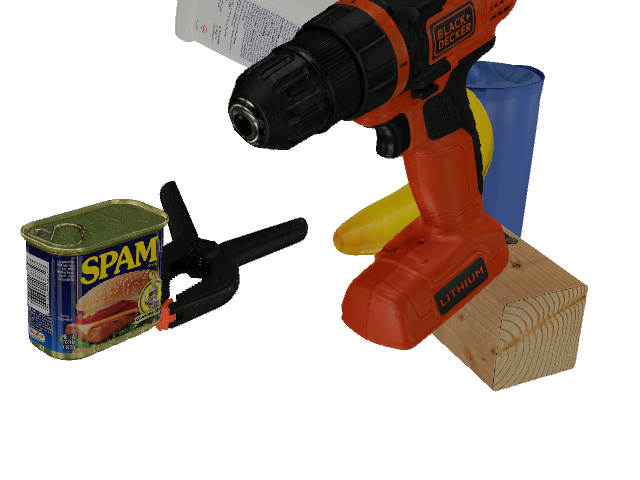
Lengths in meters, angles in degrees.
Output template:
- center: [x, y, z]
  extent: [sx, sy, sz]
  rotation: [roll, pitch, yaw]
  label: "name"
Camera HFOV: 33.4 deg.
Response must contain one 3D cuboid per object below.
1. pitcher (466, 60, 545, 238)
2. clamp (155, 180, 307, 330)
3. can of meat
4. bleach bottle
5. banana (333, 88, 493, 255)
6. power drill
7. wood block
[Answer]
- center: [0.175, -0.076, 1.213]
  extent: [0.149, 0.243, 0.145]
  rotation: [-10, 24, -22]
  label: "pitcher"
- center: [-0.125, 0.012, 1.069]
  extent: [0.165, 0.036, 0.209]
  rotation: [20, 39, 15]
  label: "clamp"
- center: [-0.155, 0.026, 0.740]
  extent: [0.058, 0.084, 0.101]
  rotation: [21, 26, 34]
  label: "can of meat"
- center: [0.002, -0.157, 0.888]
  extent: [0.251, 0.068, 0.103]
  rotation: [31, -35, 8]
  label: "bleach bottle"
- center: [0.076, -0.047, 0.739]
  extent: [0.070, 0.037, 0.197]
  rotation: [21, 49, 13]
  label: "banana"
- center: [0.038, -0.039, 0.540]
  extent: [0.057, 0.187, 0.184]
  rotation: [26, 47, 38]
  label: "power drill"
- center: [0.142, 0.040, 0.995]
  extent: [0.090, 0.090, 0.206]
  rotation: [-11, 30, -24]
  label: "wood block"
